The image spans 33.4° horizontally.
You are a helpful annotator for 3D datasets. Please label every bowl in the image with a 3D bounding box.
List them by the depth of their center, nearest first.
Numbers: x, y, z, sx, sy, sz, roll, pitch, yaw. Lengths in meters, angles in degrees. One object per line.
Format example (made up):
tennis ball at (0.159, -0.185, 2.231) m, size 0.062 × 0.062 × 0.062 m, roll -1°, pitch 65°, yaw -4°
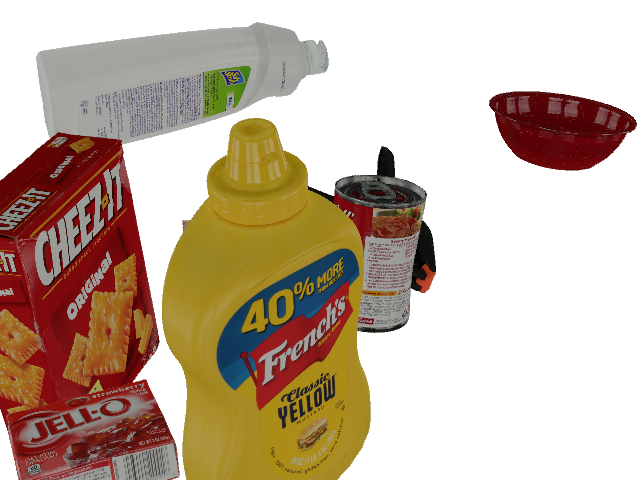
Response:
bowl at (0.264, -0.118, 1.184) m, size 0.162 × 0.055 × 0.162 m, roll 5°, pitch 23°, yaw -2°

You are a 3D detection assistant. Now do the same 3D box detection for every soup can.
soup can at (0.040, 0.009, 0.798) m, size 0.068 × 0.102 × 0.068 m, roll 5°, pitch 21°, yaw -2°

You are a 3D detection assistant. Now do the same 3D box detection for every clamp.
clamp at (0.054, -0.021, 1.214) m, size 0.164 × 0.210 × 0.036 m, roll -14°, pitch -38°, yaw -24°

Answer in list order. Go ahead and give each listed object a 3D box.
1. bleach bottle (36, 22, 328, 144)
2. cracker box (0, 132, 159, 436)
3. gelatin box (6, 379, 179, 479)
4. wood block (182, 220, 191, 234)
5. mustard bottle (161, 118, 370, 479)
bleach bottle at (-0.116, -0.138, 0.941) m, size 0.250 × 0.068 × 0.103 m, roll -12°, pitch -31°, yaw -16°
cracker box at (-0.206, 0.044, 0.870) m, size 0.072 × 0.214 × 0.164 m, roll 6°, pitch 33°, yaw 17°
gelatin box at (-0.136, 0.120, 0.630) m, size 0.089 × 0.030 × 0.073 m, roll -12°, pitch 26°, yaw -18°
wood block at (-0.032, 0.032, 1.058) m, size 0.206 × 0.091 × 0.090 m, roll -1°, pitch 19°, yaw -9°
mustard bottle at (-0.022, 0.034, 0.470) m, size 0.096 × 0.192 × 0.058 m, roll -27°, pitch 42°, yaw -30°
